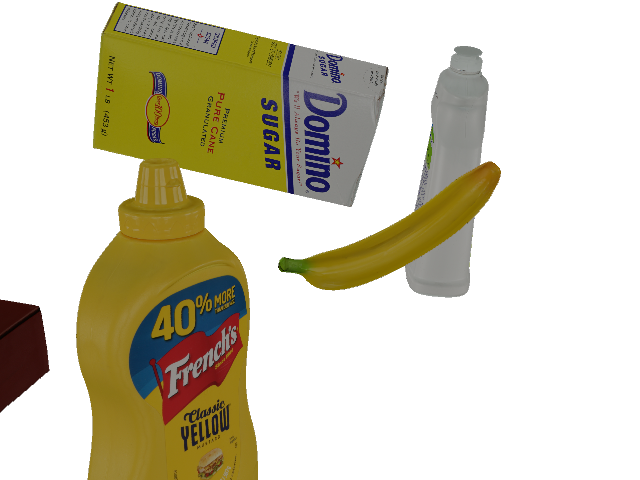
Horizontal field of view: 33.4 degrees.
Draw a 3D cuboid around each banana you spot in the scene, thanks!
[{"bbox_3d":[0.065,-0.003,0.891,0.198,0.037,0.069,-27,-22,9],"label":"banana"}]

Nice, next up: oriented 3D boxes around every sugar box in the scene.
[{"bbox_3d":[-0.053,-0.084,0.684,0.176,0.093,0.048,14,43,-1],"label":"sugar box"}]

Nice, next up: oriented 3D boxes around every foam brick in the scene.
[{"bbox_3d":[-0.229,0.080,0.718,0.053,0.051,0.078,8,28,24],"label":"foam brick"}]

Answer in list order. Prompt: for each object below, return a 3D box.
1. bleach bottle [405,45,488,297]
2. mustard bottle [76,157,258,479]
[{"bbox_3d":[0.134,-0.073,1.097,0.068,0.251,0.102,4,30,-3],"label":"bleach bottle"},{"bbox_3d":[-0.075,0.054,0.527,0.058,0.192,0.096,13,21,39],"label":"mustard bottle"}]
